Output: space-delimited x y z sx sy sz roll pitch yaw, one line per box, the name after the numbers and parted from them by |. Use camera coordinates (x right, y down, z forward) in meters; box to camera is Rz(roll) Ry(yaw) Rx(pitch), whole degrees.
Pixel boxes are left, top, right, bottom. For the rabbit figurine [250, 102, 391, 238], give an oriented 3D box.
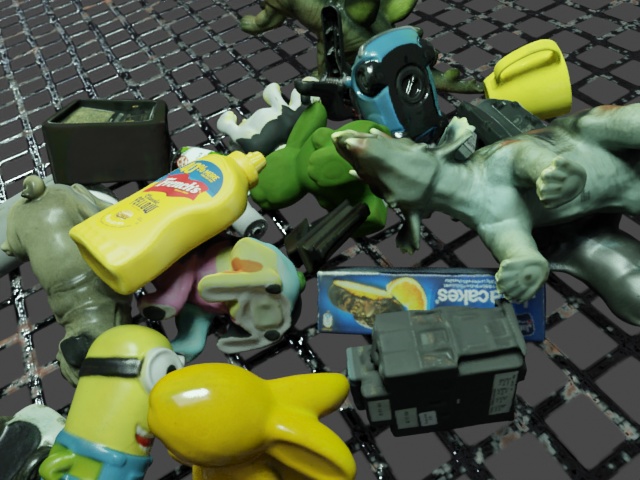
-0.007 -0.091 0.639 0.170 0.121 0.159 -6 53 28 | rabbit figurine

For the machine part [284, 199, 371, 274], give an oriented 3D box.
-0.001 -0.002 0.551 0.084 0.039 0.139 -50 11 -16 | machine part

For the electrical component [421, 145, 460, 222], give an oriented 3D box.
0.128 -0.067 0.632 0.078 0.045 0.102 0 49 14 | electrical component

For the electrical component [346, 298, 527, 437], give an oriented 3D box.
0.090 0.107 0.435 0.134 0.114 0.058 -8 45 3 | electrical component

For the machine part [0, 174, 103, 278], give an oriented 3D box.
-0.374 -0.016 0.675 0.243 0.079 0.079 -40 52 -22 | machine part

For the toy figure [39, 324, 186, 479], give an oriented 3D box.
-0.177 0.159 0.448 0.089 0.082 0.180 24 72 -6 | toy figure

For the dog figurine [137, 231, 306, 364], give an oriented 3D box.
-0.119 0.009 0.579 0.192 0.108 0.219 -13 44 2 | dog figurine

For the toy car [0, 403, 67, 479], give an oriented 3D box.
-0.292 0.232 0.448 0.074 0.056 0.202 21 57 21 | toy car

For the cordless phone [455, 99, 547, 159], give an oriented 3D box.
0.261 -0.115 0.637 0.184 0.088 0.147 -13 45 -15 | cordless phone

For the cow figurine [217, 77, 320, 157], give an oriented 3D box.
-0.047 -0.164 0.743 0.167 0.068 0.098 -36 56 -15 | cow figurine

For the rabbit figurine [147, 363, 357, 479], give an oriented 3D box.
-0.055 0.151 0.389 0.162 0.173 0.122 -10 43 9 | rabbit figurine

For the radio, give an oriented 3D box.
-0.262 -0.135 0.694 0.131 0.073 0.230 -4 23 -14 | radio

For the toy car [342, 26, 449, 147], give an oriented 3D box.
0.092 -0.182 0.692 0.109 0.161 0.103 -31 21 -20 | toy car

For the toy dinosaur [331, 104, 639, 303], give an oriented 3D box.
0.214 -0.063 0.471 0.405 0.131 0.192 -12 27 -9 | toy dinosaur

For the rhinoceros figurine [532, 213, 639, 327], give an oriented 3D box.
0.256 0.011 0.520 0.112 0.073 0.191 -35 50 -11 | rhinoceros figurine

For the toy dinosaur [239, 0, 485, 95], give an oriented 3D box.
0.040 -0.308 0.768 0.471 0.198 0.105 28 66 -6 | toy dinosaur

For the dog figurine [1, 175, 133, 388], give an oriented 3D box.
-0.245 0.043 0.536 0.121 0.172 0.191 -34 42 -4 | dog figurine

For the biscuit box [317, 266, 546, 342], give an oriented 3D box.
0.100 0.057 0.501 0.203 0.063 0.059 0 91 13 | biscuit box
